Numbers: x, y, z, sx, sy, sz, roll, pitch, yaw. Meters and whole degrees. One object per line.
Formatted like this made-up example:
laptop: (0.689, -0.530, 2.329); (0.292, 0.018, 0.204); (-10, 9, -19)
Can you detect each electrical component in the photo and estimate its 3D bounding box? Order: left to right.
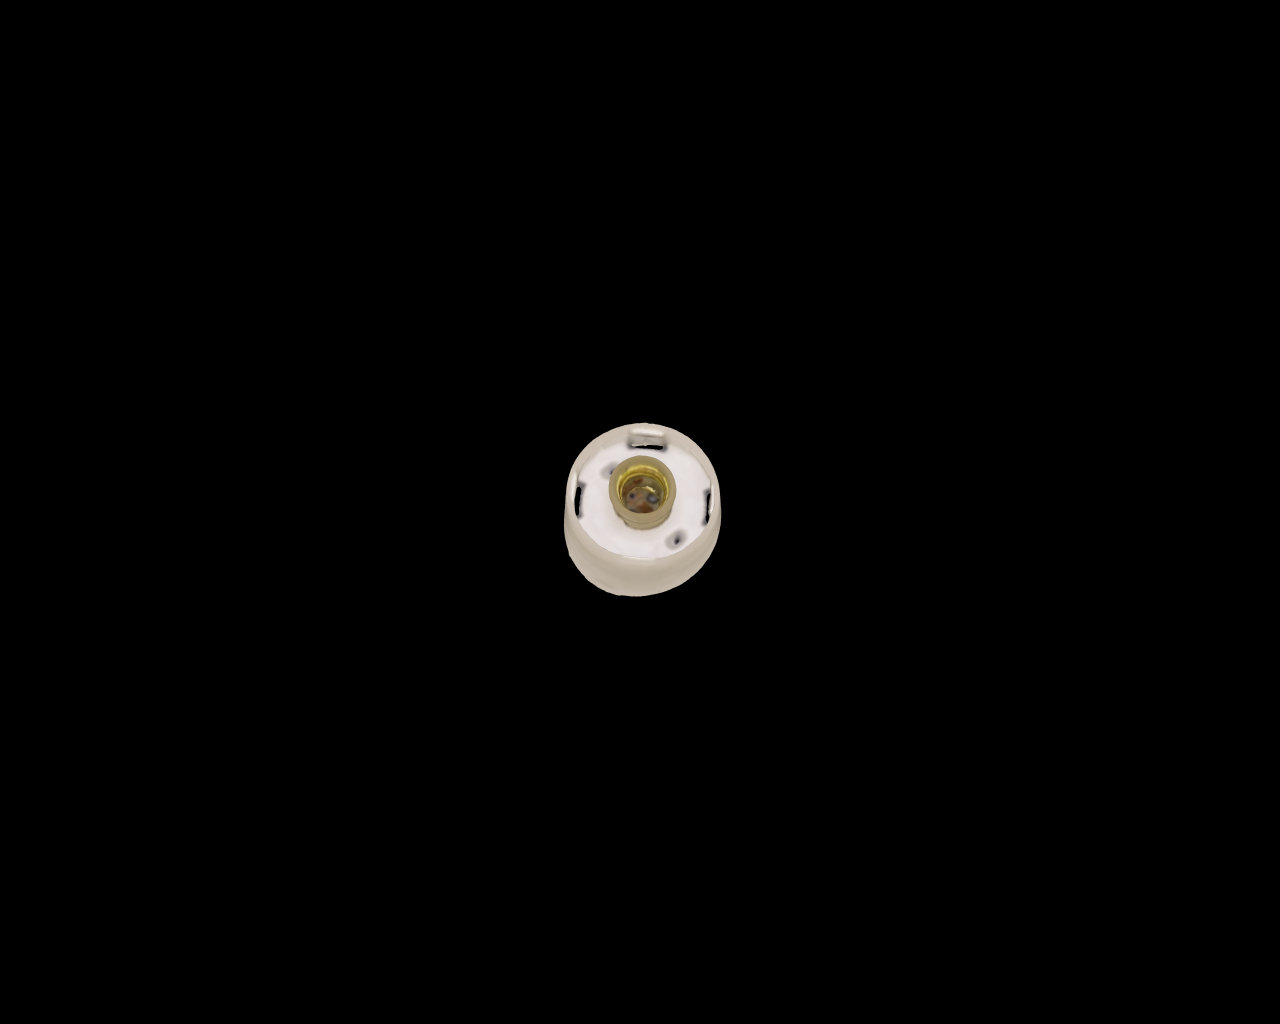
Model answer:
electrical component: (0.001, -0.003, 0.650); (0.099, 0.099, 0.064); (0, -23, 0)
